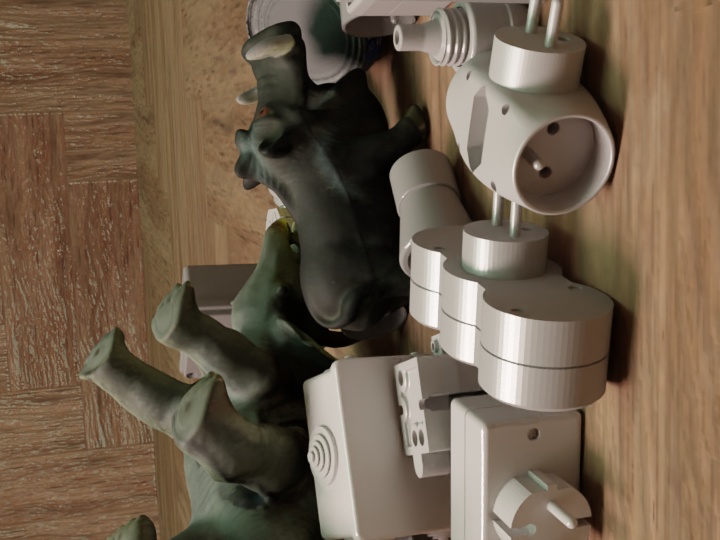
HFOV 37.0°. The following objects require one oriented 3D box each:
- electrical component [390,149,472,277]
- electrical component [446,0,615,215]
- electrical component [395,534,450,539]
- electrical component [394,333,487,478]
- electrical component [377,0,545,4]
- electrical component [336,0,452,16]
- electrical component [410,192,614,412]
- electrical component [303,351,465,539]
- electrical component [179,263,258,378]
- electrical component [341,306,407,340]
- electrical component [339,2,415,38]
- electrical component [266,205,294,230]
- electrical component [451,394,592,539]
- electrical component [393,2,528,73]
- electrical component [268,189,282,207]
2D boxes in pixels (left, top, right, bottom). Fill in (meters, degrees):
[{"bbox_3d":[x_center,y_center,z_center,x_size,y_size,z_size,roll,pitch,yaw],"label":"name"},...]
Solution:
[{"bbox_3d":[0.037,-0.032,0.570,0.044,0.044,0.065,105,160,-49],"label":"electrical component"},{"bbox_3d":[0.070,-0.074,0.438,0.077,0.043,0.079,-119,30,-56],"label":"electrical component"},{"bbox_3d":[0.039,0.189,0.621,0.099,0.064,0.099,-170,90,-71],"label":"electrical component"},{"bbox_3d":[0.051,0.063,0.518,0.048,0.055,0.066,142,123,-71],"label":"electrical component"},{"bbox_3d":[0.022,-0.154,0.444,0.063,0.121,0.078,141,123,-68],"label":"electrical component"},{"bbox_3d":[0.024,-0.170,0.540,0.096,0.061,0.061,171,95,-74],"label":"electrical component"},{"bbox_3d":[0.062,0.000,0.468,0.138,0.052,0.073,-134,42,-66],"label":"electrical component"},{"bbox_3d":[0.021,0.091,0.555,0.048,0.100,0.099,-30,65,59],"label":"electrical component"},{"bbox_3d":[-0.108,0.046,0.973,0.108,0.109,0.056,107,156,-52],"label":"electrical component"},{"bbox_3d":[0.000,0.000,0.702,0.043,0.043,0.081,107,154,-52],"label":"electrical component"},{"bbox_3d":[0.007,-0.183,0.632,0.043,0.043,0.081,150,115,-72],"label":"electrical component"},{"bbox_3d":[-0.041,-0.015,0.827,0.080,0.051,0.080,176,90,-74],"label":"electrical component"},{"bbox_3d":[0.074,0.103,0.463,0.076,0.047,0.083,-147,54,-70],"label":"electrical component"},{"bbox_3d":[0.046,-0.104,0.482,0.035,0.061,0.035,176,90,-74],"label":"electrical component"},{"bbox_3d":[-0.054,-0.068,0.872,0.048,0.048,0.062,-112,17,-46],"label":"electrical component"}]
